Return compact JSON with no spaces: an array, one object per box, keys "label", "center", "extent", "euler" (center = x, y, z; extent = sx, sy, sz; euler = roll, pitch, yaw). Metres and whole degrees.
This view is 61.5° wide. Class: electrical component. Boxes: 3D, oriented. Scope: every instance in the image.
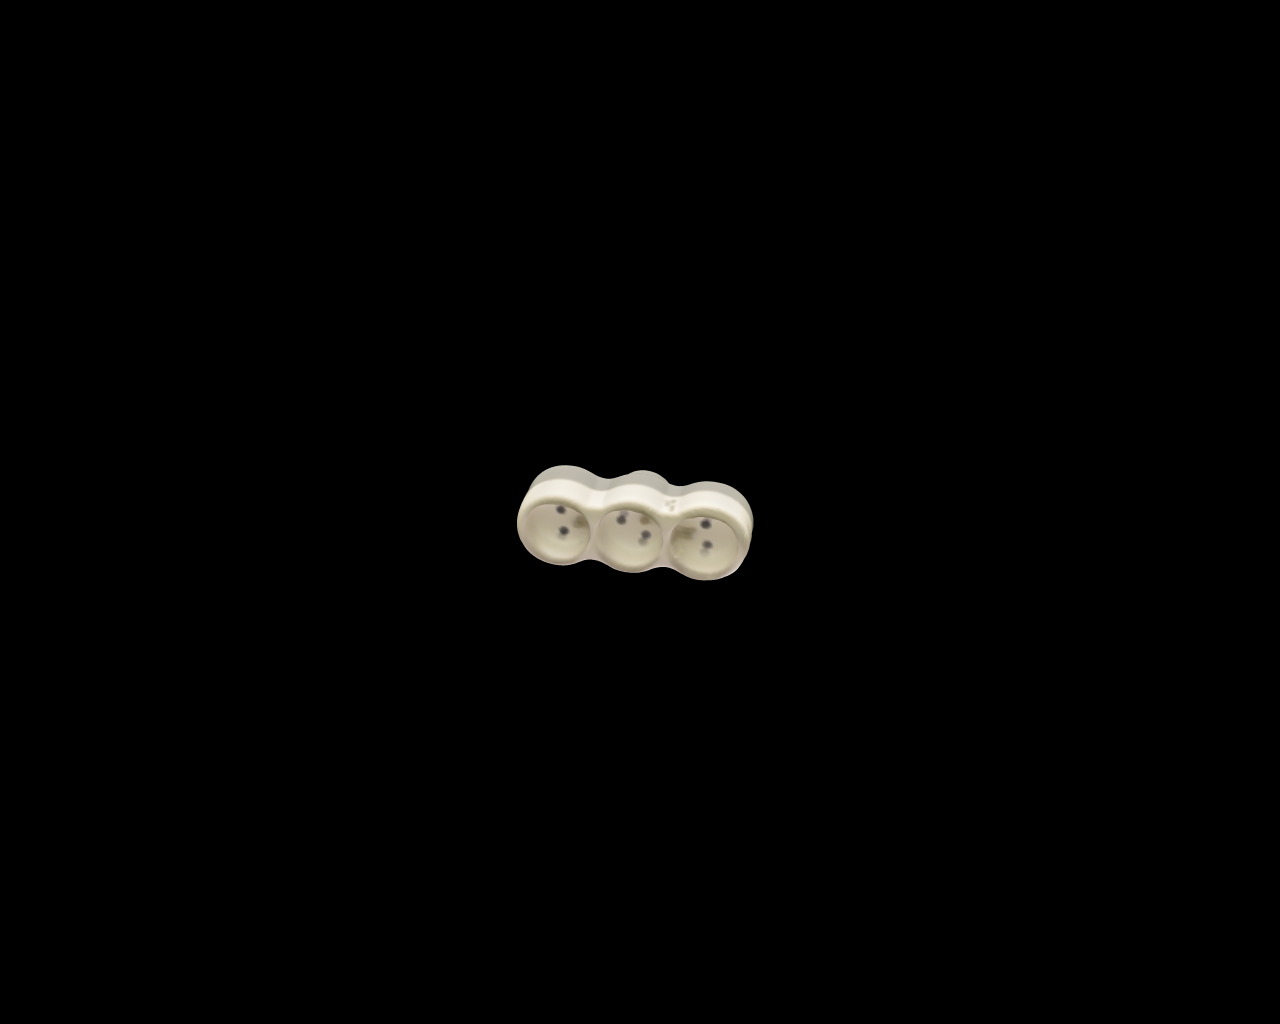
[{"label":"electrical component","center":[0.001,-0.003,0.650],"extent":[0.138,0.052,0.074],"euler":[6,32,9]}]
